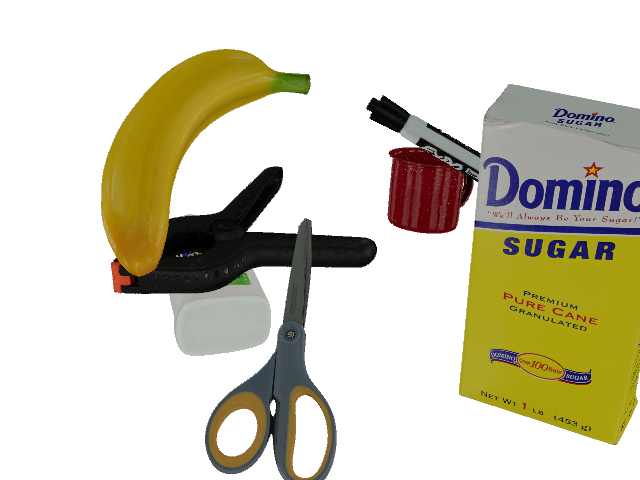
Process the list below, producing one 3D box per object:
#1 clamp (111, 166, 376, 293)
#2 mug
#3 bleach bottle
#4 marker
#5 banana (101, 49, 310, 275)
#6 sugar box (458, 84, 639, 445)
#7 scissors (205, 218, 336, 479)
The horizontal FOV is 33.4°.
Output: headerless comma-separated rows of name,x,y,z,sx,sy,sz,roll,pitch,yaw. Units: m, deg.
clamp,-0.080,-0.004,0.902,0.209,0.036,0.165,-14,34,-21
mug,0.130,-0.058,1.225,0.117,0.081,0.093,-9,22,-38
bleach bottle,-0.130,0.034,1.177,0.102,0.068,0.251,-5,26,-16
marker,0.086,-0.065,0.740,0.121,0.020,0.020,30,-3,-5
banana,-0.074,-0.057,0.580,0.070,0.037,0.197,18,44,16
sugar box,0.125,0.015,0.546,0.093,0.176,0.048,15,38,23
scissors,-0.038,0.077,0.734,0.096,0.202,0.016,-11,-32,1
